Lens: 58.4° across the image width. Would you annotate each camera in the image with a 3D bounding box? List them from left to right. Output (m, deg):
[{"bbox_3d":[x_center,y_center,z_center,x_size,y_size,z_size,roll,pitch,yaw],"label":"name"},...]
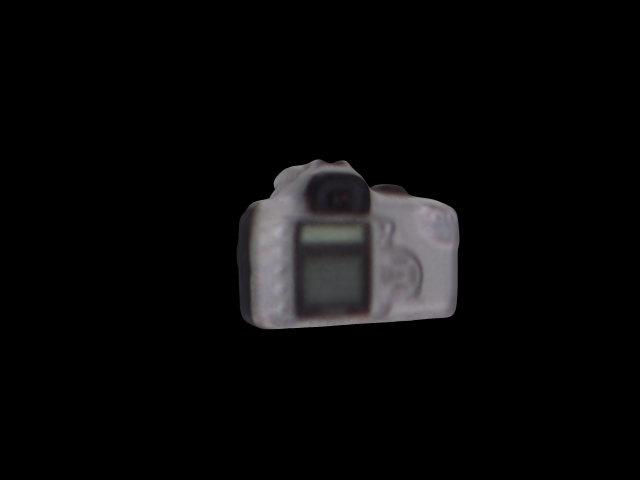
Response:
[{"bbox_3d":[0.004,0.001,0.400,0.143,0.101,0.136,0,0,-23],"label":"camera"}]
